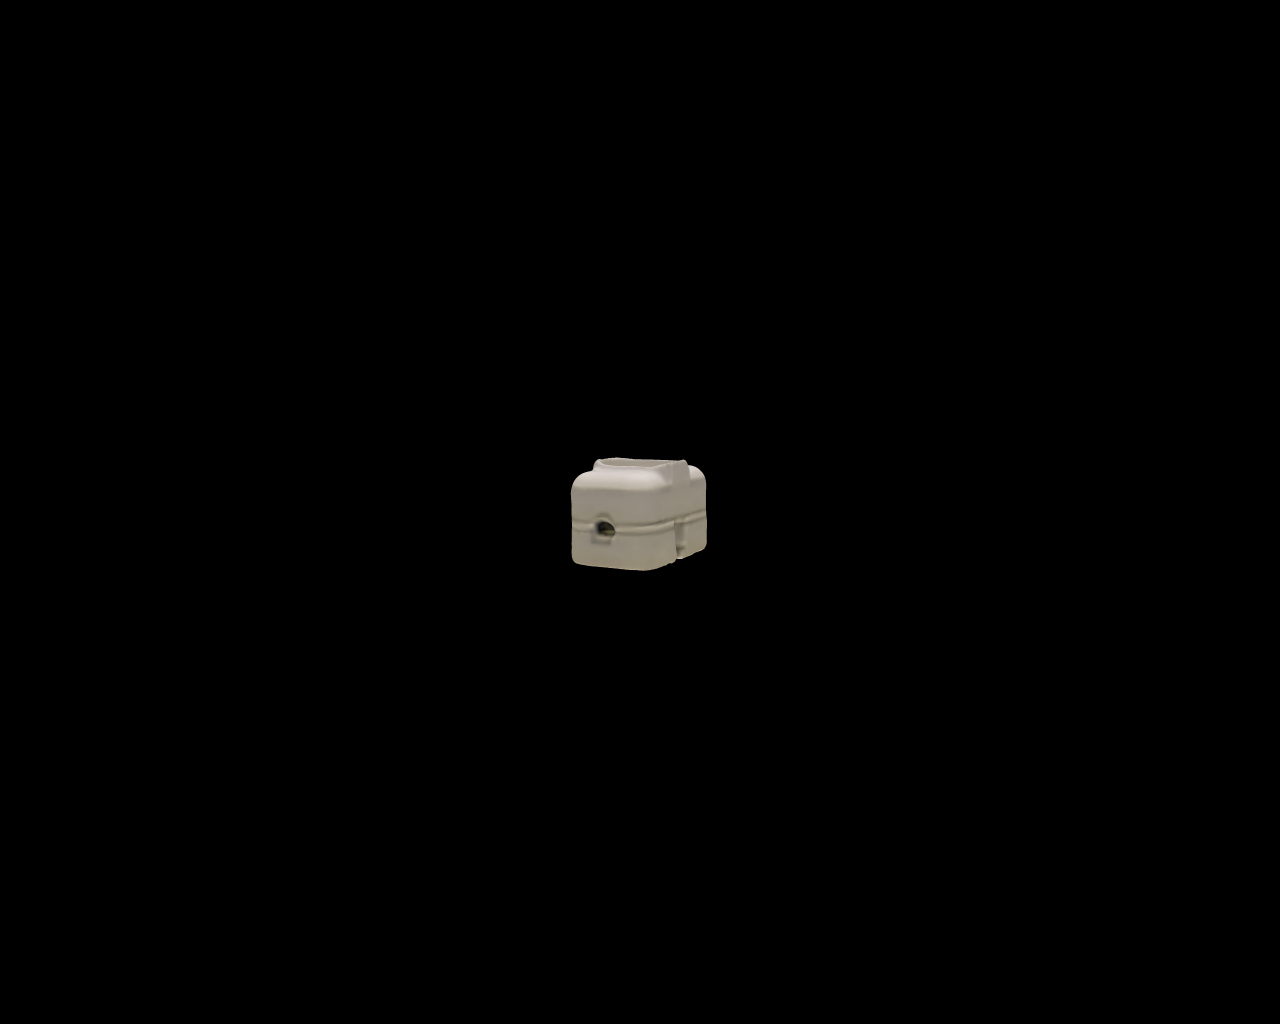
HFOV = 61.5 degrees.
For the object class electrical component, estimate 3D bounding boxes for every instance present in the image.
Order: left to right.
[{"bbox_3d":[0.001,-0.003,0.650,0.054,0.059,0.095,4,8,28],"label":"electrical component"}]
